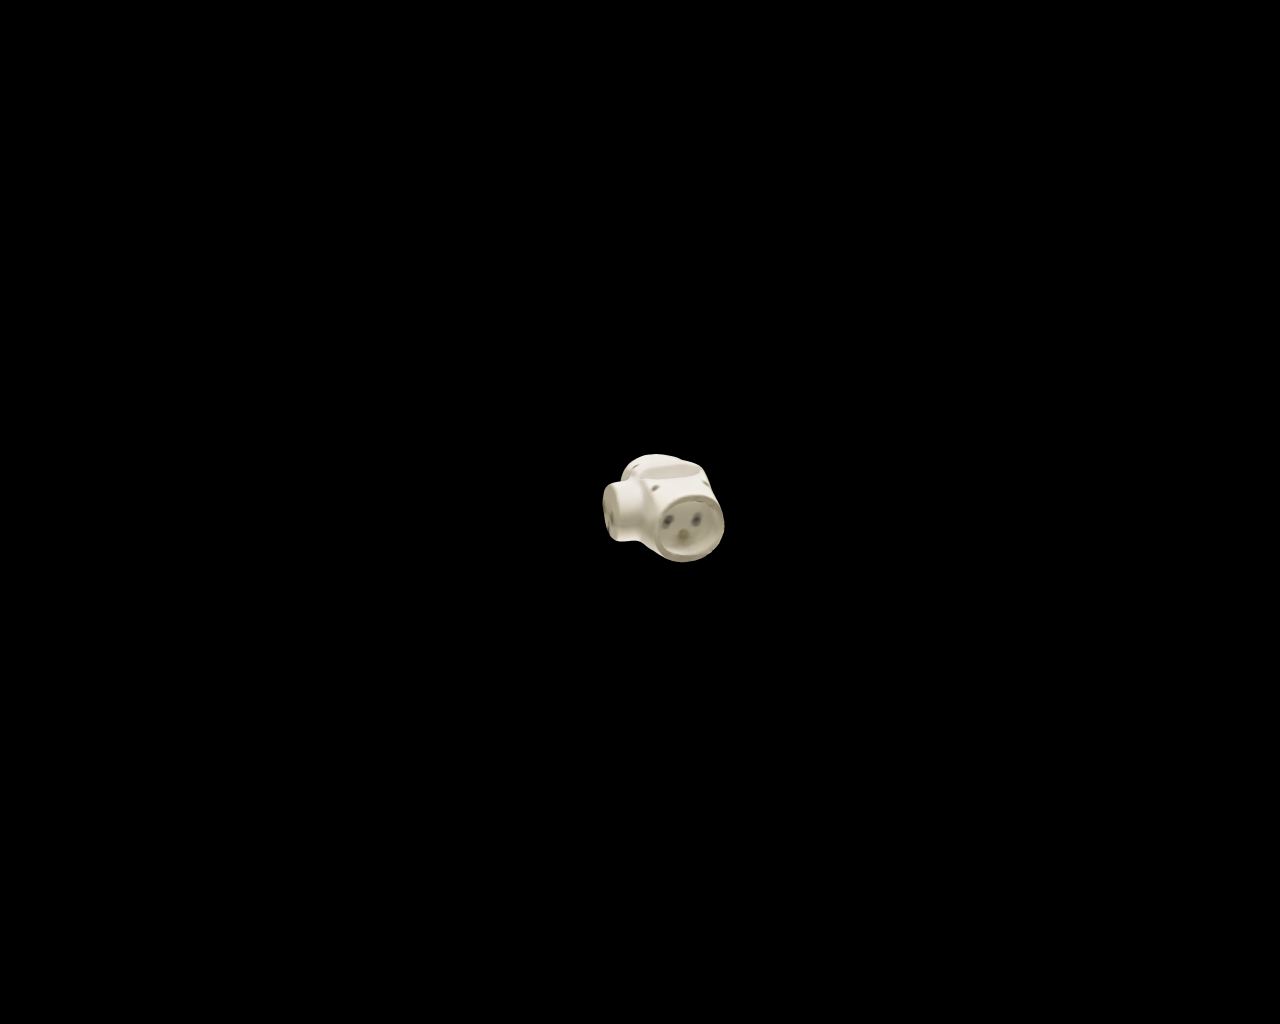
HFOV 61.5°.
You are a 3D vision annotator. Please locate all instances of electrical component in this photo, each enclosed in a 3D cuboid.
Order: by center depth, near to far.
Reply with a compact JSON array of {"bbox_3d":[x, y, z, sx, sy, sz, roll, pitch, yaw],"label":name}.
[{"bbox_3d":[0.001,-0.003,0.650,0.079,0.043,0.077,-6,23,-14],"label":"electrical component"}]
